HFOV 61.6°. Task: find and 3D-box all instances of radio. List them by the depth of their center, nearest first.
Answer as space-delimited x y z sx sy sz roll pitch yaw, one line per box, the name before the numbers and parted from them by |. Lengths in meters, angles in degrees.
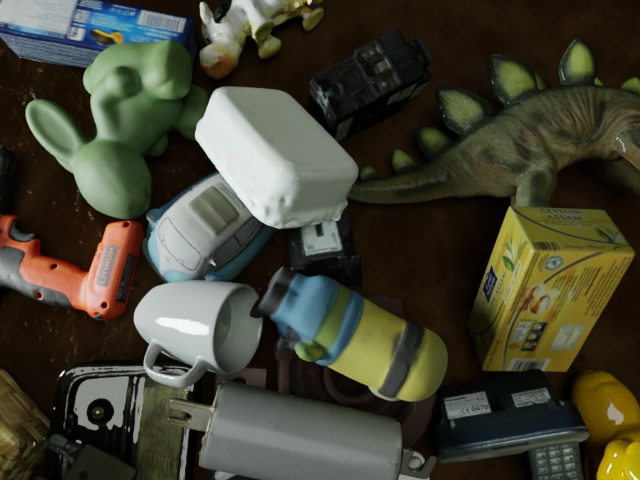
radio | -0.190 0.230 0.517 0.131 0.073 0.229 5 80 -4

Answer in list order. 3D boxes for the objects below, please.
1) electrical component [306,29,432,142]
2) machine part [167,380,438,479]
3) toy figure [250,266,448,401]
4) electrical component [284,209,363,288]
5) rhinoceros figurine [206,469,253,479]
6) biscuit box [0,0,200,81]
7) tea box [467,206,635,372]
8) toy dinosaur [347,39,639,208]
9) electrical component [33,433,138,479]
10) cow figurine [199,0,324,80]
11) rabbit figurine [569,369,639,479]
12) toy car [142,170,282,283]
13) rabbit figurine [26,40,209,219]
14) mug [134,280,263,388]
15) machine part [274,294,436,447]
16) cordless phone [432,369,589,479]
electrical component | 0.053 -0.162 0.579 0.134 0.115 0.058 -29 89 -8
machine part | -0.016 0.181 0.482 0.243 0.079 0.079 14 80 -5
toy figure | 0.029 0.088 0.490 0.180 0.089 0.082 31 85 -8
electrical component | -0.001 -0.002 0.568 0.075 0.047 0.119 -12 44 -4
rhinoceros figurine | -0.064 0.291 0.496 0.112 0.073 0.190 -35 63 4
biscuit box | -0.239 -0.223 0.592 0.203 0.063 0.059 11 80 -3
tea box | 0.217 0.053 0.531 0.098 0.169 0.068 3 38 -5
toy dinosaur | 0.218 -0.099 0.592 0.472 0.105 0.198 -18 75 -2
electrical component | -0.203 0.222 0.462 0.102 0.045 0.078 23 52 -3
cow figurine | -0.080 -0.258 0.607 0.167 0.068 0.098 -37 80 -12
rabbit figurine | 0.318 0.209 0.532 0.122 0.173 0.162 -20 127 -7
toy car | -0.106 -0.015 0.550 0.161 0.103 0.109 -41 87 -7
rabbit figurine | -0.205 -0.108 0.539 0.159 0.121 0.170 9 71 0
mug | -0.123 0.086 0.502 0.107 0.080 0.109 6 49 28
machine part | 0.033 0.138 0.560 0.179 0.056 0.179 1 82 -5
cordless phone | 0.198 0.236 0.549 0.147 0.089 0.184 -14 110 10
